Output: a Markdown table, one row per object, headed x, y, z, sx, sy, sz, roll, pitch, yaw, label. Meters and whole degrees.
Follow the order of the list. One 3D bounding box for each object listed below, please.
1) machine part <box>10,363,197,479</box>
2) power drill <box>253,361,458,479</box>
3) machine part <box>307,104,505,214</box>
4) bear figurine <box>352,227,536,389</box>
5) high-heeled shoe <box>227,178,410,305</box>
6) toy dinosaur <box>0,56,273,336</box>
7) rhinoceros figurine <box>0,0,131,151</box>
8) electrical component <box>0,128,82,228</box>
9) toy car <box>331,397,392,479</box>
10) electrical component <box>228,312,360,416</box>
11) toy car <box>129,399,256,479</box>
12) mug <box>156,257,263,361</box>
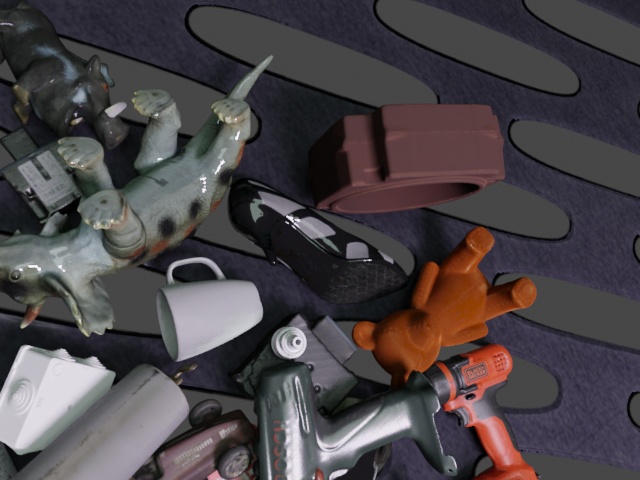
| x | y | z | sx | sy | sz | roll | pitch | yaw | label |
| --- | --- | --- | --- | --- | --- | --- | --- | --- | --- |
| -0.207 | 0.199 | 0.507 | 0.079 | 0.079 | 0.243 | 47 | 46 | -4 | machine part |
| 0.032 | 0.234 | 0.564 | 0.207 | 0.086 | 0.232 | -12 | 83 | -5 | power drill |
| 0.098 | -0.088 | 0.644 | 0.201 | 0.201 | 0.087 | -4 | 82 | -19 | machine part |
| 0.145 | 0.089 | 0.653 | 0.196 | 0.132 | 0.120 | -29 | 78 | -36 | bear figurine |
| -0.001 | -0.002 | 0.684 | 0.248 | 0.086 | 0.145 | 16 | 35 | -36 | high-heeled shoe |
| -0.176 | -0.046 | 0.586 | 0.131 | 0.192 | 0.405 | 38 | 52 | 14 | toy dinosaur |
| -0.298 | -0.180 | 0.611 | 0.112 | 0.073 | 0.190 | -39 | 90 | -31 | rhinoceros figurine |
| -0.307 | -0.076 | 0.595 | 0.075 | 0.048 | 0.119 | -33 | 92 | -22 | electrical component |
| 0.026 | 0.286 | 0.621 | 0.073 | 0.056 | 0.201 | 24 | 73 | -18 | toy car |
| -0.023 | 0.152 | 0.632 | 0.134 | 0.058 | 0.115 | -44 | 96 | -20 | electrical component |
| -0.162 | 0.238 | 0.551 | 0.202 | 0.089 | 0.053 | -29 | 130 | -19 | toy car |
| -0.126 | 0.072 | 0.611 | 0.107 | 0.081 | 0.109 | -9 | 70 | -30 | mug |
